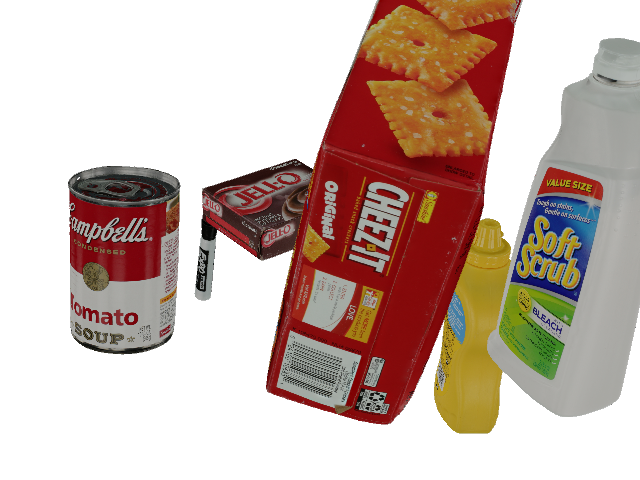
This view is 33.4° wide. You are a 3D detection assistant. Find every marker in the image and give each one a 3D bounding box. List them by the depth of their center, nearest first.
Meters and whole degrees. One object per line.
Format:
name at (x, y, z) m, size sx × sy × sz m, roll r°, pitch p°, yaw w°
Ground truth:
marker at (-0.128, 0.019, 1.201) m, size 0.020 × 0.121 × 0.020 m, roll 6°, pitch 41°, yaw -6°

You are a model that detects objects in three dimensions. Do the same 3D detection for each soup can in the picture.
soup can at (-0.124, 0.011, 0.671) m, size 0.068 × 0.102 × 0.068 m, roll 4°, pitch 21°, yaw -2°

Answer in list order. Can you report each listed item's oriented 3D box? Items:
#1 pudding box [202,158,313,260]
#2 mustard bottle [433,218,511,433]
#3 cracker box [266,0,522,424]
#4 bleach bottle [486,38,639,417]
pudding box at (-0.038, -0.030, 0.971) m, size 0.113 × 0.039 × 0.090 m, roll -19°, pitch 39°, yaw -37°
mustard bottle at (0.137, 0.069, 0.939) m, size 0.058 × 0.192 × 0.096 m, roll 2°, pitch 29°, yaw -1°
cracker box at (0.044, -0.043, 0.520) m, size 0.072 × 0.164 × 0.213 m, roll 17°, pitch 46°, yaw 4°
bleach bottle at (0.170, -0.011, 0.695) m, size 0.068 × 0.251 × 0.103 m, roll -13°, pitch 35°, yaw -23°
